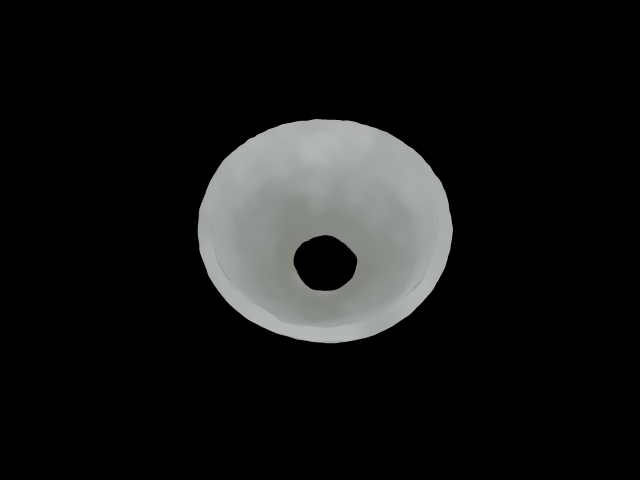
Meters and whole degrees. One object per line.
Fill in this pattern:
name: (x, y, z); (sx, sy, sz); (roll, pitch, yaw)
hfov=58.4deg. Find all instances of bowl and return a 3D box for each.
bowl: (0.004, 0.001, 0.400); (0.167, 0.075, 0.167); (0, 61, 0)
